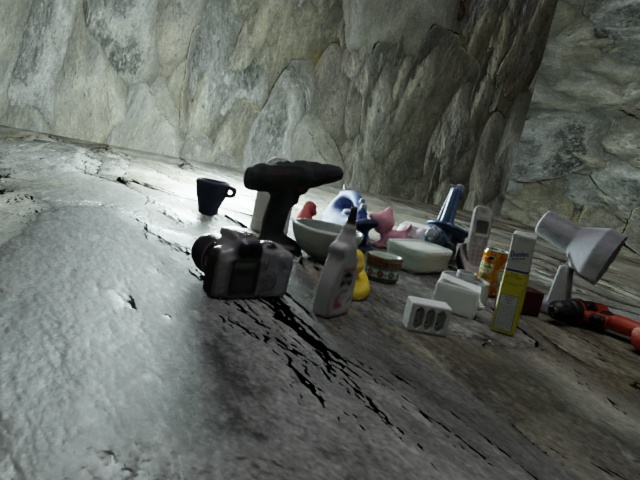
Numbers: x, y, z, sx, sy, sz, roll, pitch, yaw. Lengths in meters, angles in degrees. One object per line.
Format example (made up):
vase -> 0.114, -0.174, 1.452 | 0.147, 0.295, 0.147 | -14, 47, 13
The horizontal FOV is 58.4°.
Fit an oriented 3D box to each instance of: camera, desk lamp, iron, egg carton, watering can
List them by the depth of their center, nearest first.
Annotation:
camera -> -0.134, 0.026, 0.922 | 0.144, 0.101, 0.136 | 3, 13, -41
desk lamp -> 0.527, 0.056, 1.237 | 0.202, 0.213, 0.118 | 19, 12, 33
watering can -> -0.109, -0.114, 1.464 | 0.101, 0.194, 0.172 | 5, 12, -36
iron -> 0.093, -0.074, 1.641 | 0.119, 0.141, 0.257 | 9, 11, -20
egg carton -> 0.288, -0.012, 1.740 | 0.107, 0.069, 0.150 | 15, 10, 14

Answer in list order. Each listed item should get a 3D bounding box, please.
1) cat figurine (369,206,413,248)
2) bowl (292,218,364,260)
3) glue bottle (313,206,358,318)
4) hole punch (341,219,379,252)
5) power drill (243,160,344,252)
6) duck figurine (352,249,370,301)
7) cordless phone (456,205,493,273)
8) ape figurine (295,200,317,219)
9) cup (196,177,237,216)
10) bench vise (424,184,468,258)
cat figurine -> 0.196, -0.033, 1.605 | 0.127, 0.118, 0.067 | 15, 10, 13
bowl -> 0.012, 0.005, 1.295 | 0.167, 0.075, 0.167 | 12, 10, -2
glue bottle -> 0.034, 0.032, 0.886 | 0.037, 0.173, 0.078 | 17, 11, 26
hole punch -> 0.083, -0.020, 1.472 | 0.100, 0.091, 0.109 | 19, 12, 35
power drill -> -0.069, -0.084, 1.303 | 0.230, 0.208, 0.075 | 8, 11, -24
duck figurine -> 0.057, 0.057, 1.028 | 0.077, 0.086, 0.105 | 18, 11, 28
cordless phone -> 0.422, 0.014, 1.422 | 0.148, 0.185, 0.094 | 9, 10, -16
ape figurine -> -0.032, -0.062, 1.560 | 0.076, 0.092, 0.077 | 8, 11, -22
cup -> -0.277, -0.109, 1.518 | 0.117, 0.095, 0.092 | 15, 10, 17
bench vise -> 0.350, -0.042, 1.549 | 0.121, 0.220, 0.208 | 14, 10, 10
